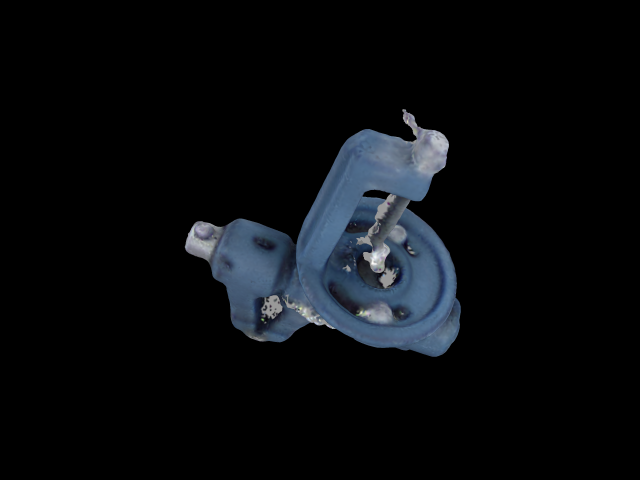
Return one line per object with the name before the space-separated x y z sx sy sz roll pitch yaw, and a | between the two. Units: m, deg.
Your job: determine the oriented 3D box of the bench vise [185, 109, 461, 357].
bench vise | 0.005 0.011 0.393 0.207 0.220 0.121 -4 53 -3
